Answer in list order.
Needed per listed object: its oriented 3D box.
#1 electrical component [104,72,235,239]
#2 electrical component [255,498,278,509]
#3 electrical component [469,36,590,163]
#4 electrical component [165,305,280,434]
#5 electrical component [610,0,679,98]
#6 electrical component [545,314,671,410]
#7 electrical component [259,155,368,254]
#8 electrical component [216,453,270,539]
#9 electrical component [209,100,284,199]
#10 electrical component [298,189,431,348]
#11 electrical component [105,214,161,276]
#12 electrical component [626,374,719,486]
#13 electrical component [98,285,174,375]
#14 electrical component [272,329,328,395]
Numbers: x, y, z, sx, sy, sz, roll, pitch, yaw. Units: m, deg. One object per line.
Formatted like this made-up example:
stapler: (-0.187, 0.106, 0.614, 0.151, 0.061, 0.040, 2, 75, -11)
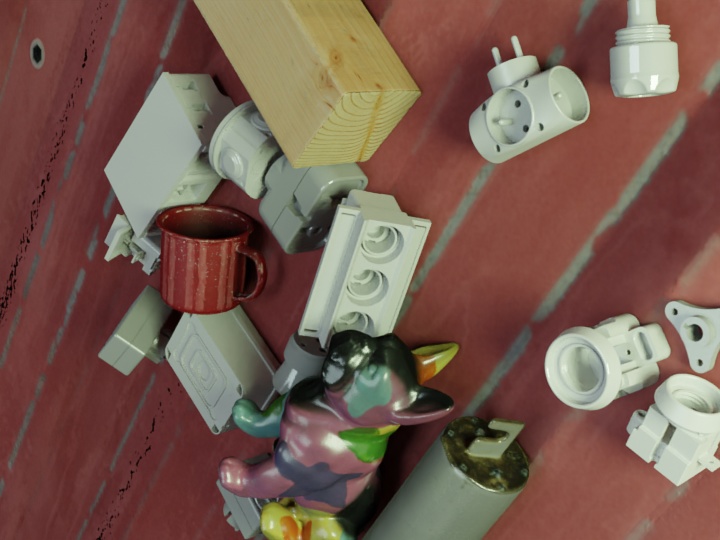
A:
electrical component: (-0.182, -0.112, 1.064, 0.150, 0.062, 0.089, -47, 64, 40)
electrical component: (-0.072, 0.206, 1.021, 0.040, 0.046, 0.040, 10, 105, 44)
electrical component: (0.115, -0.127, 0.770, 0.077, 0.044, 0.079, -24, 80, 45)
electrical component: (-0.131, 0.093, 1.053, 0.113, 0.057, 0.078, 53, 130, 25)
electrical component: (0.184, -0.144, 0.697, 0.043, 0.043, 0.062, 1, 97, 46)
electrical component: (0.165, 0.065, 0.744, 0.078, 0.057, 0.058, -31, 75, 44)
electrical component: (-0.044, -0.068, 0.937, 0.059, 0.054, 0.095, 55, 131, 24)
electrical component: (-0.110, 0.232, 1.064, 0.076, 0.047, 0.065, -50, 63, 39)
electrical component: (-0.090, -0.107, 0.959, 0.051, 0.080, 0.080, 41, 124, 28)
electrical component: (0.000, 0.000, 0.892, 0.063, 0.079, 0.121, -113, 36, -56)
electrical component: (-0.222, -0.031, 1.116, 0.064, 0.081, 0.042, 41, 128, 6)
electrical component: (0.213, 0.103, 0.711, 0.066, 0.048, 0.055, 40, 131, 34)
electrical component: (-0.219, 0.073, 1.134, 0.076, 0.083, 0.047, 36, 131, -11)
electrical component: (-0.050, 0.086, 0.978, 0.045, 0.045, 0.055, 44, 126, 31)
